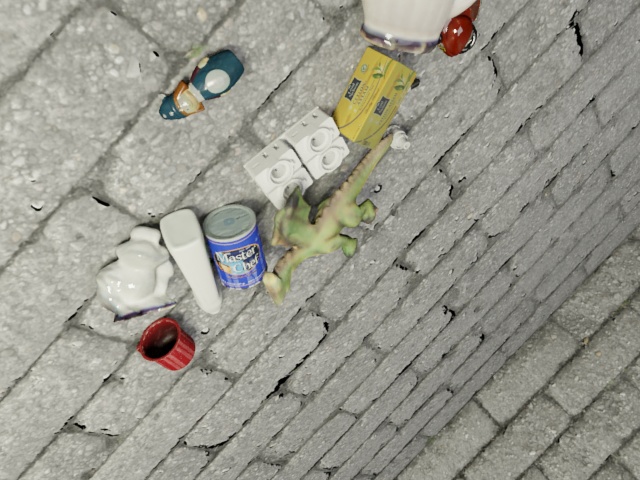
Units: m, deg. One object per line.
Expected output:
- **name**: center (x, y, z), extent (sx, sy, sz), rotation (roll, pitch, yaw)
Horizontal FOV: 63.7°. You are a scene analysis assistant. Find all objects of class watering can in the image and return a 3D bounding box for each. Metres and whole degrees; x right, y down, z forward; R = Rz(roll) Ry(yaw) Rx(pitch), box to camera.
- **watering can**: center (0.125, -0.443, 0.891), extent (0.348, 0.106, 0.219), rotation (2, 130, -17)

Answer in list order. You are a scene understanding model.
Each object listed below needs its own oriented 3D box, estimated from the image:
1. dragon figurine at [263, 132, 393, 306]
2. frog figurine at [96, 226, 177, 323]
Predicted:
- **dragon figurine**: center (0.003, -0.052, 1.035), extent (0.243, 0.123, 0.406), rotation (2, 116, -62)
- **frog figurine**: center (-0.338, 0.056, 0.940), extent (0.138, 0.122, 0.159), rotation (-9, 91, -23)
